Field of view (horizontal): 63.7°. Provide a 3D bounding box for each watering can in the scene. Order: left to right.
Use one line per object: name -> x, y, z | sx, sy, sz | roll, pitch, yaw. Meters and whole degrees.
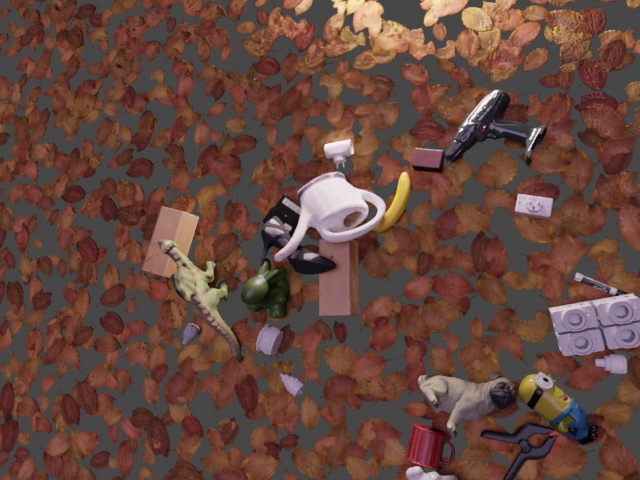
watering can -> 0.004, -0.070, 1.396 | 0.350, 0.101, 0.229 | -20, 50, -17

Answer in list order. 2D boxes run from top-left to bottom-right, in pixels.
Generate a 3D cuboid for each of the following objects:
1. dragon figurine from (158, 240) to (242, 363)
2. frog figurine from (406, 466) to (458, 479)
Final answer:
dragon figurine -> -0.352, 0.161, 1.467 | 0.122, 0.240, 0.416 | -36, 68, 6
frog figurine -> 0.268, 0.605, 1.215 | 0.161, 0.123, 0.135 | 40, 116, 22
